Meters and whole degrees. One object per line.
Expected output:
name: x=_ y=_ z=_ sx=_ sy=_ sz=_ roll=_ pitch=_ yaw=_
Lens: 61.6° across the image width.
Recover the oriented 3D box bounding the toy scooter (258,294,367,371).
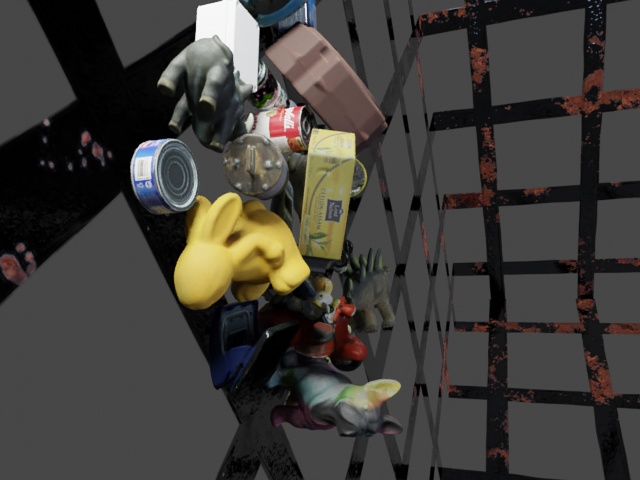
toy scooter: x=-0.008 y=0.125 z=0.811 sx=0.135 sy=0.184 sz=0.075 roll=106 pitch=6 yaw=-47

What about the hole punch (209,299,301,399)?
hole punch: x=-0.102 y=0.146 z=0.745 sx=0.115 sy=0.092 sz=0.142 roll=-63 pitch=164 yaw=9

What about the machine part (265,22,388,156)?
machine part: x=0.013 y=-0.250 z=0.887 sx=0.201 sy=0.087 sz=0.201 roll=42 pitch=12 yaw=-35

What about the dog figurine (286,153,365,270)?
dog figurine: x=-0.019 y=-0.045 z=0.972 sx=0.172 sy=0.121 sz=0.190 roll=21 pitch=84 yaw=-32

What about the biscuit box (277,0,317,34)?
biscuit box: x=-0.045 y=-0.472 z=0.982 sx=0.059 sy=0.063 sz=0.202 roll=2 pitch=86 yaw=-70

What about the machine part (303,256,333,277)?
machine part: x=-0.002 y=-0.003 z=0.931 sx=0.084 sy=0.039 sz=0.138 roll=15 pitch=104 yaw=-28

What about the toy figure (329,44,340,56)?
toy figure: x=-0.006 y=-0.349 z=1.050 sx=0.180 sy=0.082 sz=0.089 roll=-23 pitch=105 yaw=-65

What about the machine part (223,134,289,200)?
machine part: x=-0.083 y=-0.095 z=0.736 sx=0.243 sy=0.079 sz=0.079 roll=-119 pitch=-155 yaw=-86

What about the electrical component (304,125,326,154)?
electrical component: x=0.007 y=-0.176 z=1.106 sx=0.119 sy=0.048 sz=0.075 roll=45 pitch=47 yaw=-61

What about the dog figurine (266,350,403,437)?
dog figurine: x=0.031 y=0.251 z=0.877 sx=0.191 sy=0.219 sz=0.108 roll=-23 pitch=112 yaw=-68

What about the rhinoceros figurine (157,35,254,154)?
rhinoceros figurine: x=-0.132 y=-0.171 z=0.660 sx=0.190 sy=0.073 sz=0.112 roll=93 pitch=18 yaw=-72

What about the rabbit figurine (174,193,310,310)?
rabbit figurine: x=-0.111 y=0.020 z=0.680 sx=0.173 sy=0.122 sz=0.162 roll=-30 pitch=114 yaw=-46

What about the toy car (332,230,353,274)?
toy car: x=0.032 y=-0.025 z=1.146 sx=0.073 sy=0.056 sz=0.201 roll=-62 pitch=146 yaw=-64

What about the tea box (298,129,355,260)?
tea box: x=0.010 y=-0.067 z=0.799 sx=0.098 sy=0.068 sz=0.169 roll=-84 pitch=180 yaw=-57

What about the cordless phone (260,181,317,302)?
cordless phone: x=-0.057 y=-0.003 z=0.870 sx=0.146 sy=0.089 sz=0.184 roll=57 pitch=32 yaw=-53

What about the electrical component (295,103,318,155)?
electrical component: x=-0.035 y=-0.206 z=1.009 sx=0.078 sy=0.045 sz=0.102 roll=-48 pitch=137 yaw=-22

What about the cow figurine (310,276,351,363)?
cow figurine: x=0.003 y=0.154 z=1.032 sx=0.098 sy=0.068 sz=0.167 roll=-59 pitch=141 yaw=-46

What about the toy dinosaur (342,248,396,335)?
toy dinosaur: x=0.123 y=0.120 z=1.309 sx=0.471 sy=0.105 sz=0.198 roll=8 pitch=77 yaw=-74

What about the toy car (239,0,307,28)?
toy car: x=-0.096 y=-0.414 z=0.807 sx=0.161 sy=0.109 sz=0.103 roll=52 pitch=16 yaw=-41
